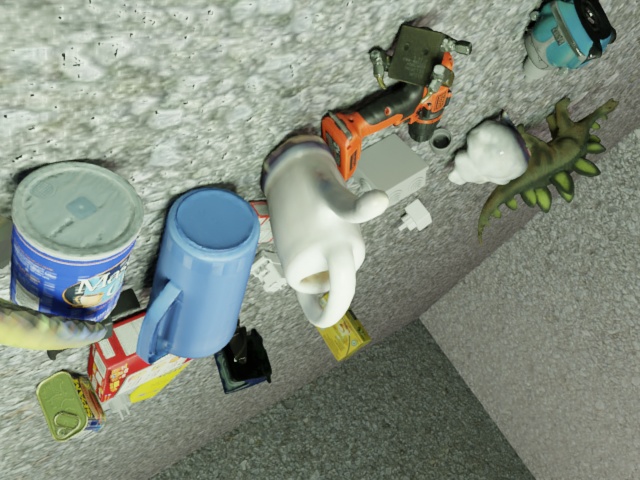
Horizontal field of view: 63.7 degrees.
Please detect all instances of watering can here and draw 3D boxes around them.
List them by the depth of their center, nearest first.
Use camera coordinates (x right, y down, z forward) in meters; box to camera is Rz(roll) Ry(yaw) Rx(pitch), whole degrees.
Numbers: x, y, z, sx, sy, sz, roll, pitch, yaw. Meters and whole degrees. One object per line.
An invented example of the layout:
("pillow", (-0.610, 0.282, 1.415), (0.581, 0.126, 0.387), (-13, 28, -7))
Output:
("watering can", (0.002, -0.031, 0.607), (0.104, 0.229, 0.340), (-8, 153, -16))

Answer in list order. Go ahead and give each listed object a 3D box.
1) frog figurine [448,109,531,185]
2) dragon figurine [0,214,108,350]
("frog figurine", (0.327, -0.161, 1.024), (0.158, 0.126, 0.135), (-31, 130, 17))
("dragon figurine", (-0.345, 0.032, 0.318), (0.242, 0.124, 0.403), (-6, 155, 9))
